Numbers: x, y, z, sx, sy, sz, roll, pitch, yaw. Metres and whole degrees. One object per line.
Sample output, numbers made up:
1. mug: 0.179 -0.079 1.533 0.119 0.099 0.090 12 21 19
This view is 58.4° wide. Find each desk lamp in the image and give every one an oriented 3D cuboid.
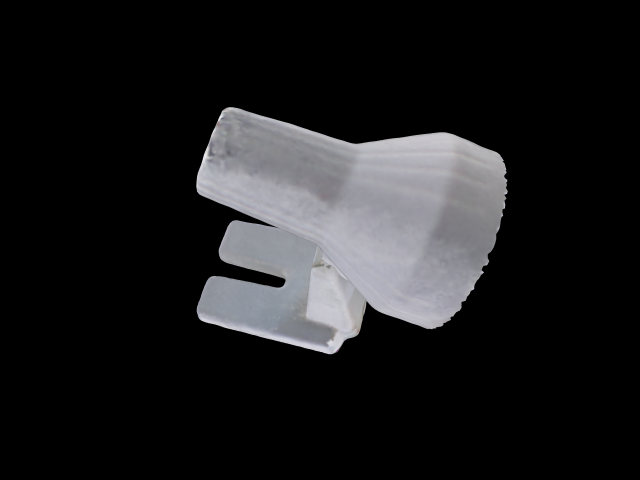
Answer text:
1. desk lamp: 0.004 0.001 0.400 0.203 0.214 0.118 11 60 7
